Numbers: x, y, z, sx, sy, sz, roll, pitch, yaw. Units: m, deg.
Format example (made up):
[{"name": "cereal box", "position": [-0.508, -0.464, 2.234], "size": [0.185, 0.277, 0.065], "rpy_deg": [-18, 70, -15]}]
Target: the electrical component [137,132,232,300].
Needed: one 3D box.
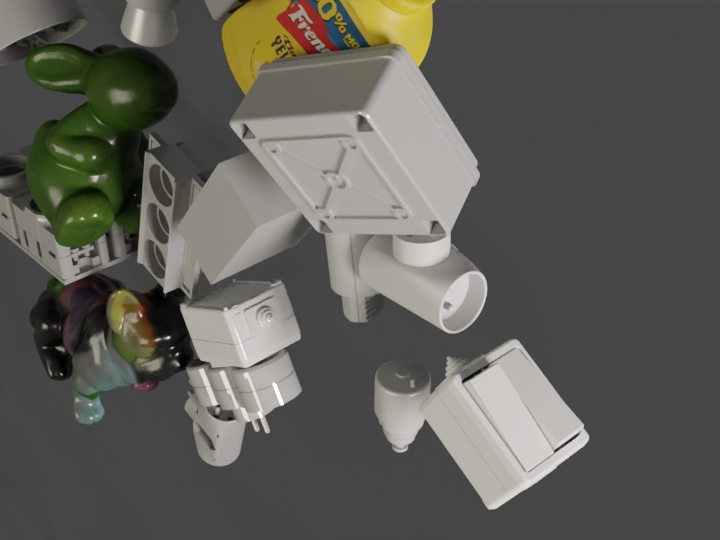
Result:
[{"name": "electrical component", "position": [-0.144, -0.047, 0.896], "size": [0.079, 0.063, 0.121], "rpy_deg": [44, 140, 28]}]

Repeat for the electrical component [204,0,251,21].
[{"name": "electrical component", "position": [-0.077, -0.218, 0.704], "size": [0.083, 0.047, 0.075], "rpy_deg": [-22, 94, 57]}]

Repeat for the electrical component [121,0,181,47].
[{"name": "electrical component", "position": [-0.161, -0.207, 0.829], "size": [0.045, 0.045, 0.055], "rpy_deg": [46, 143, 25]}]

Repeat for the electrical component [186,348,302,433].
[{"name": "electrical component", "position": [-0.100, 0.112, 0.961], "size": [0.138, 0.052, 0.073], "rpy_deg": [-4, 109, 55]}]

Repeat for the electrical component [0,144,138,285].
[{"name": "electrical component", "position": [-0.291, -0.068, 1.049], "size": [0.186, 0.105, 0.060], "rpy_deg": [31, 135, 39]}]

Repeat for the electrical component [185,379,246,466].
[{"name": "electrical component", "position": [-0.145, 0.140, 1.051], "size": [0.079, 0.043, 0.077], "rpy_deg": [46, 143, 26]}]

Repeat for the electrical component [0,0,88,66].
[{"name": "electrical component", "position": [-0.295, -0.219, 0.958], "size": [0.099, 0.099, 0.064], "rpy_deg": [-34, 78, 57]}]

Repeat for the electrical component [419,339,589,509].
[{"name": "electrical component", "position": [0.088, 0.090, 0.680], "size": [0.096, 0.062, 0.061], "rpy_deg": [54, 146, 13]}]

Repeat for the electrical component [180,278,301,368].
[{"name": "electrical component", "position": [-0.096, 0.047, 0.902], "size": [0.096, 0.062, 0.061], "rpy_deg": [1, 113, 53]}]

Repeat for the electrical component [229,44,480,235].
[{"name": "electrical component", "position": [-0.002, -0.073, 0.640], "size": [0.109, 0.056, 0.108], "rpy_deg": [2, 144, 40]}]

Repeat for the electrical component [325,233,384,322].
[{"name": "electrical component", "position": [0.000, 0.000, 0.754], "size": [0.043, 0.043, 0.081], "rpy_deg": [26, 132, 43]}]

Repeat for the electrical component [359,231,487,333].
[{"name": "electrical component", "position": [0.040, -0.009, 0.692], "size": [0.077, 0.044, 0.079], "rpy_deg": [30, 135, 40]}]

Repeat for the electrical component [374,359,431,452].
[{"name": "electrical component", "position": [0.030, 0.101, 0.786], "size": [0.040, 0.040, 0.078], "rpy_deg": [34, 137, 37]}]
